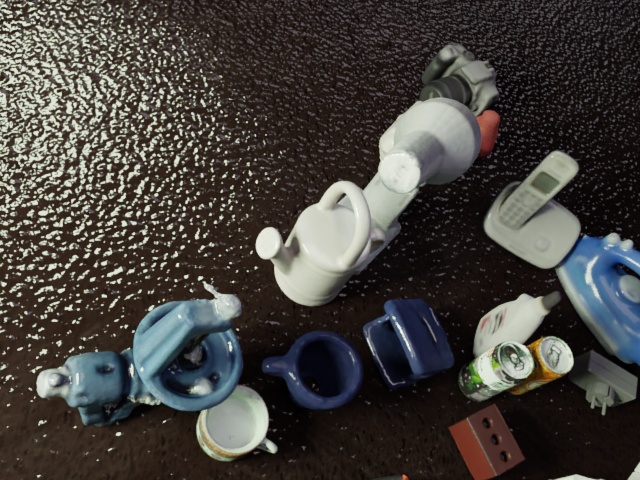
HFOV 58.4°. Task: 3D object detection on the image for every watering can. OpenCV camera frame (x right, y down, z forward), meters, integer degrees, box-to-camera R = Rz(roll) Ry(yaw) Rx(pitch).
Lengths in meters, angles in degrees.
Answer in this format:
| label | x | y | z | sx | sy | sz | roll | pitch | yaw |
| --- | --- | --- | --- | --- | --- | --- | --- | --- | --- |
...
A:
| label | x | y | z | sx | sy | sz | roll | pitch | yaw |
| --- | --- | --- | --- | --- | --- | --- | --- | --- | --- |
| watering can | 0.007 | 0.005 | 0.724 | 0.173 | 0.194 | 0.101 | -30 | 75 | -33 |

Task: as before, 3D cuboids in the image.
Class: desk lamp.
| label | x | y | z | sx | sy | sz | roll | pitch | yaw |
| --- | --- | --- | --- | --- | --- | --- | --- | --- | --- |
| desk lamp | 0.113 | -0.081 | 0.806 | 0.118 | 0.213 | 0.204 | 42 | 55 | 6 |

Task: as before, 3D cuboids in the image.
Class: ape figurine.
| label | x | y | z | sx | sy | sz | roll | pitch | yaw |
| --- | --- | --- | --- | --- | --- | --- | --- | --- | --- |
| ape figurine | 0.288 | -0.194 | 1.019 | 0.078 | 0.092 | 0.076 | 5 | 59 | -19 |

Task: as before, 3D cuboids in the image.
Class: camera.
| label | x | y | z | sx | sy | sz | roll | pitch | yaw |
| --- | --- | --- | --- | --- | --- | --- | --- | --- | --- |
| camera | 0.244 | -0.288 | 1.052 | 0.137 | 0.100 | 0.143 | -24 | 72 | -31 |

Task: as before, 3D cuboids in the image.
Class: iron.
| label | x | y | z | sx | sy | sz | roll | pitch | yaw |
| --- | --- | --- | --- | --- | --- | --- | --- | --- | --- |
| iron | 0.487 | 0.073 | 0.906 | 0.119 | 0.141 | 0.258 | -25 | 72 | -31 |

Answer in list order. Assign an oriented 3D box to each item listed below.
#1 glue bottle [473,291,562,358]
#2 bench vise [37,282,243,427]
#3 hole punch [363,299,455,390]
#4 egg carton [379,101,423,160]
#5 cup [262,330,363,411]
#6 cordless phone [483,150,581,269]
| label | x | y | z | sx | sy | sz | roll | pitch | yaw |
| --- | --- | --- | --- | --- | --- | --- | --- | --- | --- |
| glue bottle | 0.270 | 0.109 | 0.779 | 0.037 | 0.173 | 0.078 | 25 | 55 | -6 |
| bench vise | -0.159 | 0.125 | 0.570 | 0.208 | 0.219 | 0.121 | -26 | 72 | -32 |
| hole punch | 0.126 | 0.129 | 0.760 | 0.101 | 0.091 | 0.108 | -13 | 66 | -27 |
| egg carton | 0.168 | -0.168 | 0.969 | 0.107 | 0.069 | 0.150 | 38 | 54 | 3 |
| cup | -0.018 | 0.164 | 0.679 | 0.118 | 0.095 | 0.091 | 8 | 58 | -17 |
| cordless phone | 0.361 | -0.049 | 0.903 | 0.147 | 0.185 | 0.094 | 30 | 54 | -2 |
